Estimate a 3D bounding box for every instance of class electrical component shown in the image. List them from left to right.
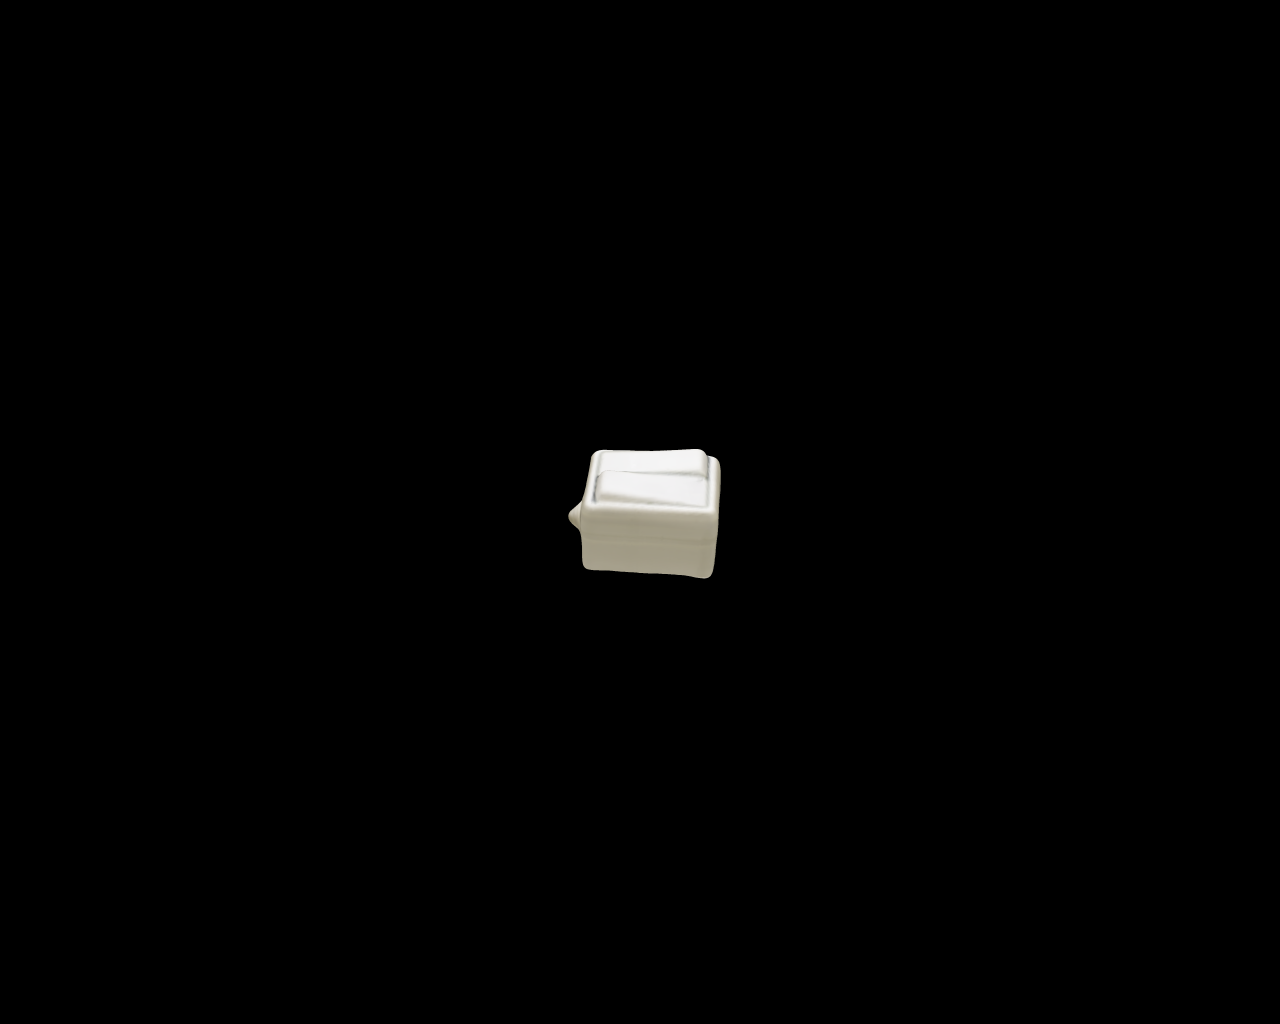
[{"bbox_3d":[0.001,-0.003,0.650,0.096,0.061,0.062,4,40,4],"label":"electrical component"}]
